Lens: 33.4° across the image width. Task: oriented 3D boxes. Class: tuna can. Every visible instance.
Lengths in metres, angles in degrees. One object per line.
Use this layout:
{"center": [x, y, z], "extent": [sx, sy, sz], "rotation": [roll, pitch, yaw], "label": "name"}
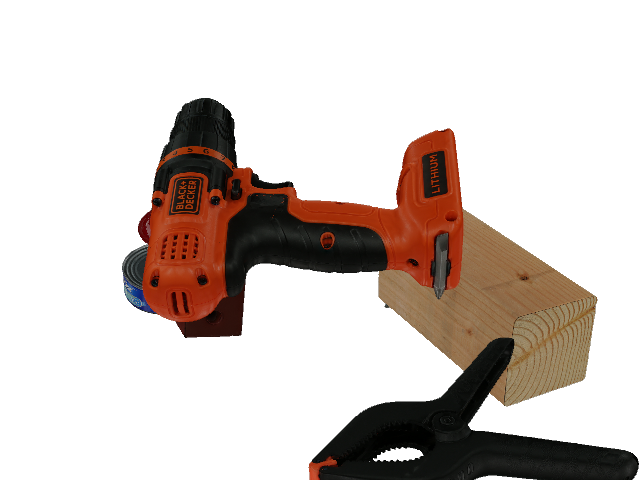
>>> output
{"center": [-0.166, 0.040, 1.130], "extent": [0.086, 0.034, 0.086], "rotation": [3, 36, -2], "label": "tuna can"}

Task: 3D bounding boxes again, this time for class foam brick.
{"center": [-0.096, 0.038, 0.922], "extent": [0.053, 0.078, 0.051], "rotation": [0, 15, -18], "label": "foam brick"}

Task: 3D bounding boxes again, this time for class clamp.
{"center": [0.088, 0.132, 0.741], "extent": [0.209, 0.036, 0.165], "rotation": [-10, 29, -13], "label": "clamp"}

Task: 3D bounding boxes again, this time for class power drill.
{"center": [-0.010, -0.028, 0.652], "extent": [0.187, 0.057, 0.184], "rotation": [-3, 44, 3], "label": "power drill"}

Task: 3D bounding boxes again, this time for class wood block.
{"center": [0.145, 0.051, 0.982], "extent": [0.090, 0.090, 0.206], "rotation": [-13, 30, -26], "label": "wood block"}

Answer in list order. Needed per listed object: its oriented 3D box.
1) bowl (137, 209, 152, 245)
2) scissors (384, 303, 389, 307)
{"center": [-0.145, 0.003, 1.331], "extent": [0.162, 0.055, 0.162], "rotation": [1, 28, -1], "label": "bowl"}
{"center": [0.127, 0.029, 1.209], "extent": [0.201, 0.016, 0.096], "rotation": [-11, 41, -33], "label": "scissors"}
